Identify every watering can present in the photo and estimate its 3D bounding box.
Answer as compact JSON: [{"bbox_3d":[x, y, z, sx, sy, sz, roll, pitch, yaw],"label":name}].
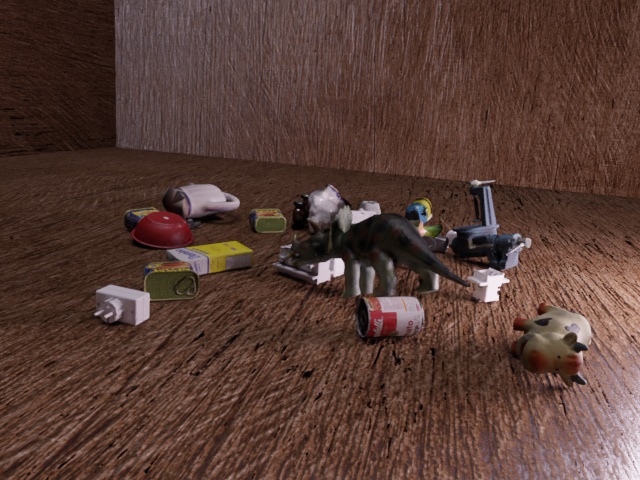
[{"bbox_3d":[-0.420,-0.138,1.710,0.226,0.103,0.350,-11,21,-42],"label":"watering can"}]

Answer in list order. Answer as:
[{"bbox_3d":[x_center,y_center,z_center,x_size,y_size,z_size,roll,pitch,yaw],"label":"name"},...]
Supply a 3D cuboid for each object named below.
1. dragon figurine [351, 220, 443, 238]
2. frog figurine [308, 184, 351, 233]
[{"bbox_3d":[0.150,-0.011,1.260,0.242,0.123,0.409,17,-8,-22],"label":"dragon figurine"},{"bbox_3d":[0.005,-0.081,1.615,0.123,0.162,0.134,15,-30,38],"label":"frog figurine"}]
